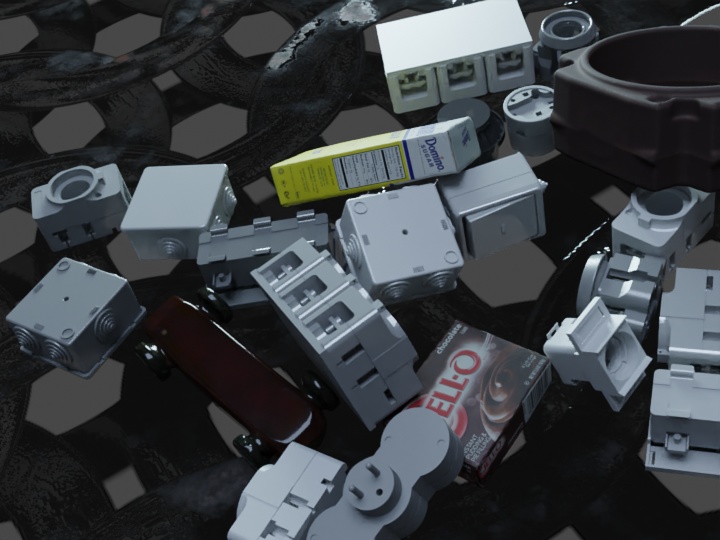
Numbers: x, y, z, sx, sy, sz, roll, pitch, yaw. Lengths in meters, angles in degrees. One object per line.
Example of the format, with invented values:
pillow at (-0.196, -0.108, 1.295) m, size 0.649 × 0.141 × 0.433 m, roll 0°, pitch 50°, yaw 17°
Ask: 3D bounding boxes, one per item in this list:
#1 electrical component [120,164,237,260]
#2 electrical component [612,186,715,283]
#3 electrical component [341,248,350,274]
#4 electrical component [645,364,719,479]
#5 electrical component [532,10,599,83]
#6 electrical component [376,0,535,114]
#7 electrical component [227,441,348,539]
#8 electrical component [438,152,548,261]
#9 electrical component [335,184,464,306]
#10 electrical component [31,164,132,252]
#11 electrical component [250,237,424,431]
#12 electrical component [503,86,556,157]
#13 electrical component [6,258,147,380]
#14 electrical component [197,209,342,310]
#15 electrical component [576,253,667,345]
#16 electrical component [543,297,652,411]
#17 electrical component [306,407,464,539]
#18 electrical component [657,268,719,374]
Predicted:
electrical component at (-0.174, -0.055, 1.050) m, size 0.100 × 0.048 × 0.099 m, roll -1°, pitch 47°, yaw 14°
electrical component at (0.260, -0.042, 0.919) m, size 0.050 × 0.055 × 0.089 m, roll 29°, pitch 60°, yaw 34°
electrical component at (0.000, 0.000, 0.962) m, size 0.035 × 0.035 × 0.061 m, roll -4°, pitch 49°, yaw 11°
electrical component at (0.270, 0.108, 0.768) m, size 0.121 × 0.063 × 0.078 m, roll 4°, pitch 49°, yaw 18°
electrical component at (0.214, -0.229, 1.107) m, size 0.078 × 0.057 × 0.058 m, roll 26°, pitch 58°, yaw 33°
electrical component at (0.100, -0.223, 1.128) m, size 0.150 × 0.061 × 0.089 m, roll -12°, pitch 46°, yaw 4°
electrical component at (-0.052, 0.179, 0.795) m, size 0.056 × 0.050 × 0.089 m, roll 17°, pitch 54°, yaw 28°
electrical component at (0.126, -0.056, 0.962) m, size 0.096 × 0.061 × 0.061 m, roll -18°, pitch 46°, yaw -3°
electrical component at (0.035, -0.022, 0.932) m, size 0.100 × 0.048 × 0.099 m, roll -12°, pitch 67°, yaw -15°
electrical component at (-0.280, -0.066, 1.083) m, size 0.089 × 0.055 × 0.050 m, roll -18°, pitch 46°, yaw -2°
electrical component at (-0.017, 0.045, 0.858) m, size 0.062 × 0.089 × 0.150 m, roll -36°, pitch 34°, yaw -8°
electrical component at (0.169, -0.143, 1.044) m, size 0.055 × 0.047 × 0.055 m, roll -7°, pitch 46°, yaw 8°
electrical component at (-0.260, 0.041, 0.981) m, size 0.100 × 0.048 × 0.099 m, roll 17°, pitch 54°, yaw 29°
electrical component at (-0.081, -0.009, 0.972) m, size 0.121 × 0.063 × 0.078 m, roll -9°, pitch 46°, yaw 6°
electrical component at (0.211, 0.019, 0.873) m, size 0.057 × 0.058 × 0.078 m, roll 14°, pitch 53°, yaw 22°
electrical component at (0.180, 0.064, 0.828) m, size 0.042 × 0.081 × 0.064 m, roll -46°, pitch 25°, yaw -27°
electrical component at (0.013, 0.156, 0.758) m, size 0.052 × 0.073 × 0.138 m, roll 32°, pitch 79°, yaw 34°
electrical component at (0.263, 0.046, 0.838) m, size 0.056 × 0.050 × 0.089 m, roll 4°, pitch 49°, yaw 18°
